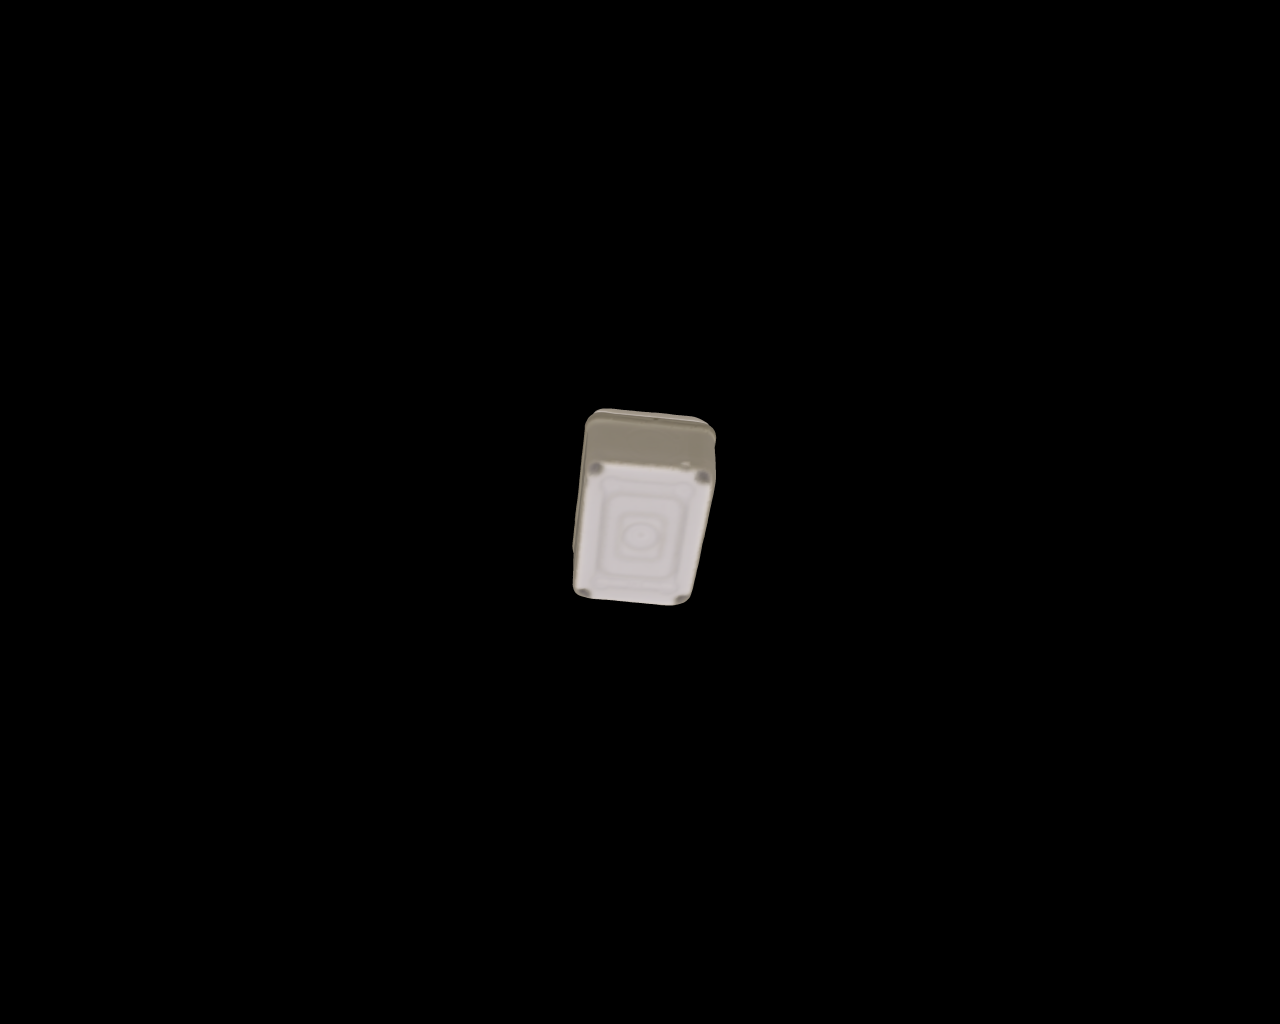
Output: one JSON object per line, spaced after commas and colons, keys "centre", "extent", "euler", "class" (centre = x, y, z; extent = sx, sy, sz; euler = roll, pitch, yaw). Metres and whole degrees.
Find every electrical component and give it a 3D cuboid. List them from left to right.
{"centre": [0.001, -0.003, 0.650], "extent": [0.078, 0.113, 0.057], "euler": [5, 40, -4], "class": "electrical component"}
